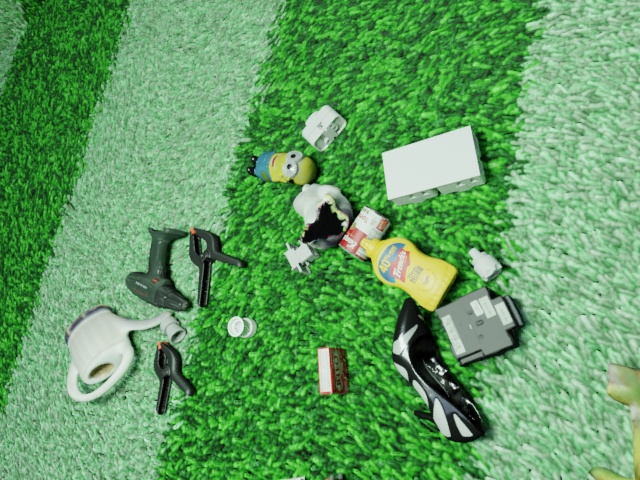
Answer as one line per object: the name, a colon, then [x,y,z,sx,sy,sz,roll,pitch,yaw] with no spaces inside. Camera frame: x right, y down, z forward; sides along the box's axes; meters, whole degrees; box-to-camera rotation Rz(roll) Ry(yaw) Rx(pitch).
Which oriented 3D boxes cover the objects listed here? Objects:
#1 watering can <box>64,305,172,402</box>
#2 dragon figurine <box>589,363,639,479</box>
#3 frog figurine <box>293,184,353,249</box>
watering can: [-0.550,0.259,1.365,0.228,0.348,0.102,44,0,32]
dragon figurine: [0.536,0.348,0.686,0.417,0.242,0.120,51,5,30]
frog figurine: [0.003,-0.057,1.142,0.122,0.136,0.161,7,16,-13]
